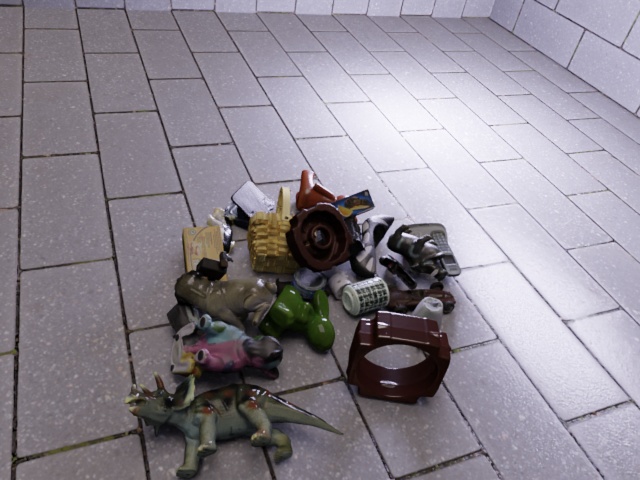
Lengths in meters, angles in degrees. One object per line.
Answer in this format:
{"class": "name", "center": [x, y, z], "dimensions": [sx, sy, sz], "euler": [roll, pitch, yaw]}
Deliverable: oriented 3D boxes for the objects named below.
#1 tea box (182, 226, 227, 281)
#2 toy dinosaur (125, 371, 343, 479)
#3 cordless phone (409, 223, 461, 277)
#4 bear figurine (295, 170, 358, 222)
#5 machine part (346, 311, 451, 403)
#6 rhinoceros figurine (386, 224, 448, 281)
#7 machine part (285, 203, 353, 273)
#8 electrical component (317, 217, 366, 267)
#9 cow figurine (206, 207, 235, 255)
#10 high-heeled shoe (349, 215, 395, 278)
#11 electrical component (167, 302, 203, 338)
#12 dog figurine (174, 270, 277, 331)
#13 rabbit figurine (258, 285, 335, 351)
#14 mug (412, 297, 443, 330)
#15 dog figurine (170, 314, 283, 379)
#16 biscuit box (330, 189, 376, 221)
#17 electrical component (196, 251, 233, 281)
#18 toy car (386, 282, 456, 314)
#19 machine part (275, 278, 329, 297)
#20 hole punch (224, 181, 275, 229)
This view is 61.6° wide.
{"class": "tea box", "center": [-0.289, 0.055, 1.342], "dimensions": [0.098, 0.068, 0.169], "euler": [-2, 65, -17]}
{"class": "toy dinosaur", "center": [-0.172, 0.341, 1.057], "dimensions": [0.405, 0.131, 0.192], "euler": [1, 42, -21]}
{"class": "cordless phone", "center": [0.314, 0.039, 1.537], "dimensions": [0.147, 0.088, 0.184], "euler": [-3, 47, -17]}
{"class": "bear figurine", "center": [0.029, -0.122, 1.627], "dimensions": [0.196, 0.120, 0.132], "euler": [7, 37, -8]}
{"class": "machine part", "center": [0.166, 0.254, 1.161], "dimensions": [0.201, 0.201, 0.087], "euler": [10, 38, -2]}
{"class": "rhinoceros figurine", "center": [0.271, 0.037, 1.474], "dimensions": [0.190, 0.073, 0.112], "euler": [36, 88, 20]}
{"class": "machine part", "center": [-0.003, -0.004, 1.363], "dimensions": [0.179, 0.056, 0.179], "euler": [9, 71, -30]}
{"class": "electrical component", "center": [0.052, 0.009, 1.483], "dimensions": [0.134, 0.058, 0.115], "euler": [-27, 36, 12]}
{"class": "cow figurine", "center": [-0.273, -0.024, 1.479], "dimensions": [0.098, 0.068, 0.167], "euler": [17, 44, -3]}
{"class": "high-heeled shoe", "center": [0.169, 0.014, 1.525], "dimensions": [0.249, 0.086, 0.145], "euler": [-35, 52, -28]}
{"class": "electrical component", "center": [-0.309, 0.175, 1.233], "dimensions": [0.074, 0.048, 0.119], "euler": [28, 22, -49]}
{"class": "dog figurine", "center": [-0.214, 0.112, 1.215], "dimensions": [0.190, 0.172, 0.121], "euler": [38, 11, -18]}
{"class": "rabbit figurine", "center": [-0.038, 0.193, 1.278], "dimensions": [0.170, 0.121, 0.159], "euler": [35, 36, -1]}
{"class": "mug", "center": [0.259, 0.199, 1.319], "dimensions": [0.081, 0.107, 0.109], "euler": [20, 39, 12]}
{"class": "dog figurine", "center": [-0.188, 0.247, 1.162], "dimensions": [0.219, 0.191, 0.108], "euler": [23, 51, -37]}
{"class": "biscuit box", "center": [0.053, -0.081, 1.539], "dimensions": [0.203, 0.063, 0.059], "euler": [-22, 88, -2]}
{"class": "electrical component", "center": [-0.248, 0.063, 1.259], "dimensions": [0.078, 0.102, 0.045], "euler": [16, 57, -18]}
{"class": "toy car", "center": [0.264, 0.152, 1.417], "dimensions": [0.202, 0.053, 0.089], "euler": [-2, 39, -14]}
{"class": "machine part", "center": [-0.050, 0.122, 1.390], "dimensions": [0.139, 0.039, 0.084], "euler": [-3, 51, -19]}
{"class": "hole punch", "center": [-0.214, -0.090, 1.571], "dimensions": [0.115, 0.092, 0.142], "euler": [44, 40, -7]}
